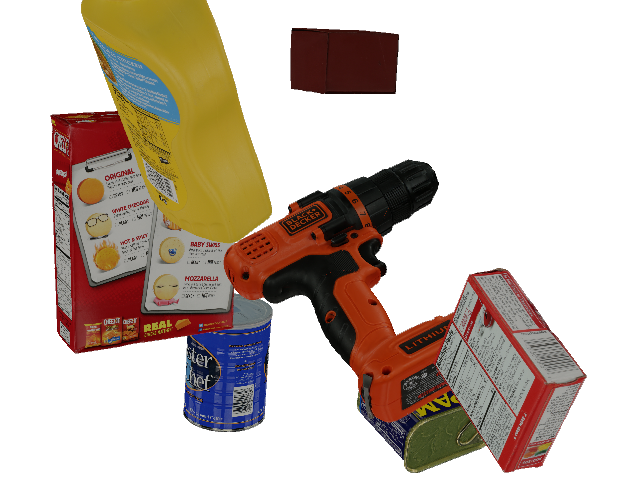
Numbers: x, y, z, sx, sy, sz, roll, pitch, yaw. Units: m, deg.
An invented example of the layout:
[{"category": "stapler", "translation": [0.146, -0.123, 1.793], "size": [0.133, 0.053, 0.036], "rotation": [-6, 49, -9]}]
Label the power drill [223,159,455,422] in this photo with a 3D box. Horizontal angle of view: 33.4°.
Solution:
[{"category": "power drill", "translation": [0.047, 0.029, 0.774], "size": [0.184, 0.057, 0.188], "rotation": [-29, 49, -16]}]

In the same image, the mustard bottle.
[{"category": "mustard bottle", "translation": [-0.083, -0.089, 0.575], "size": [0.058, 0.191, 0.096], "rotation": [-36, 50, -20]}]

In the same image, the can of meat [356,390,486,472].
[{"category": "can of meat", "translation": [0.095, 0.148, 0.946], "size": [0.101, 0.057, 0.084], "rotation": [-14, 35, -27]}]

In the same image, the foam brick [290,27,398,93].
[{"category": "foam brick", "translation": [0.020, -0.150, 0.896], "size": [0.078, 0.051, 0.053], "rotation": [-6, 16, -35]}]

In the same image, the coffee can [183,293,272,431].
[{"category": "coffee can", "translation": [-0.114, 0.147, 1.301], "size": [0.103, 0.140, 0.103], "rotation": [4, 18, -2]}]

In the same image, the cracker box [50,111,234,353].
[{"category": "cracker box", "translation": [-0.165, -0.014, 1.004], "size": [0.163, 0.214, 0.072], "rotation": [-7, 18, -30]}]

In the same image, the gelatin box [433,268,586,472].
[{"category": "gelatin box", "translation": [0.104, 0.072, 0.597], "size": [0.030, 0.073, 0.089], "rotation": [-6, 42, -24]}]
